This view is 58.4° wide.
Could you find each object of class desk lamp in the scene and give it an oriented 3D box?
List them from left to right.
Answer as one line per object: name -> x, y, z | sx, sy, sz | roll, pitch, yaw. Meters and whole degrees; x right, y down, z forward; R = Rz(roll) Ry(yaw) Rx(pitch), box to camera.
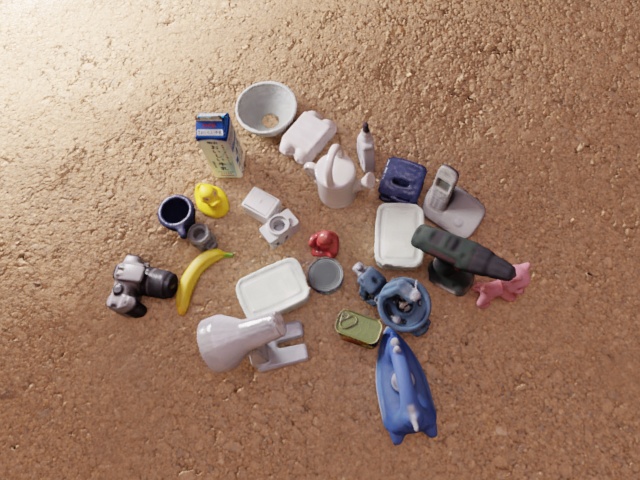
desk lamp -> -0.141, 0.216, 1.242 | 0.203, 0.118, 0.214 | -15, -22, -1

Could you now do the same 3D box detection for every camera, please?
camera -> -0.421, 0.112, 1.368 | 0.136, 0.143, 0.101 | 9, -21, 9

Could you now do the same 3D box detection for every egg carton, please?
egg carton -> -0.031, -0.267, 1.503 | 0.107, 0.150, 0.069 | 33, -15, 16

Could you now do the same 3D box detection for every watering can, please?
watering can -> 0.046, -0.161, 1.387 | 0.172, 0.101, 0.194 | -4, -22, 4

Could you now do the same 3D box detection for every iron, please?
iron -> 0.174, 0.295, 1.222 | 0.118, 0.258, 0.141 | -12, -22, 0

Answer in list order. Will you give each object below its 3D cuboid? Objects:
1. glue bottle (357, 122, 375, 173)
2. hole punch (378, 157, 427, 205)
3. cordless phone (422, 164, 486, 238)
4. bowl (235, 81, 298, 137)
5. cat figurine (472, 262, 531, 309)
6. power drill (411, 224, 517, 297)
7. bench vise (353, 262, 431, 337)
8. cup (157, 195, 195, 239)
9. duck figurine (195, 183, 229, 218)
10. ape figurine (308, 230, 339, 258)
glue bottle -> 0.115, -0.240, 1.424 | 0.037, 0.078, 0.173 | -14, -22, -1
hole punch -> 0.205, -0.140, 1.420 | 0.108, 0.101, 0.091 | 18, -19, 12
cordless phone -> 0.320, -0.094, 1.342 | 0.147, 0.094, 0.185 | 33, -15, 16
bowl -> -0.138, -0.339, 1.538 | 0.167, 0.167, 0.075 | 0, -22, 5
cat figurine -> 0.417, 0.099, 1.293 | 0.128, 0.067, 0.118 | -17, -22, -2
power drill -> 0.309, 0.052, 1.272 | 0.229, 0.076, 0.208 | 28, -17, 15
bench vise -> 0.151, 0.123, 1.251 | 0.207, 0.121, 0.220 | 21, -18, 13
cup -> -0.342, -0.043, 1.426 | 0.091, 0.117, 0.095 | -22, -22, -4
duck figurine -> -0.282, -0.112, 1.454 | 0.077, 0.104, 0.086 | -40, -20, -11
ape figurine -> 0.013, 0.005, 1.379 | 0.076, 0.077, 0.092 | -41, -20, -11
